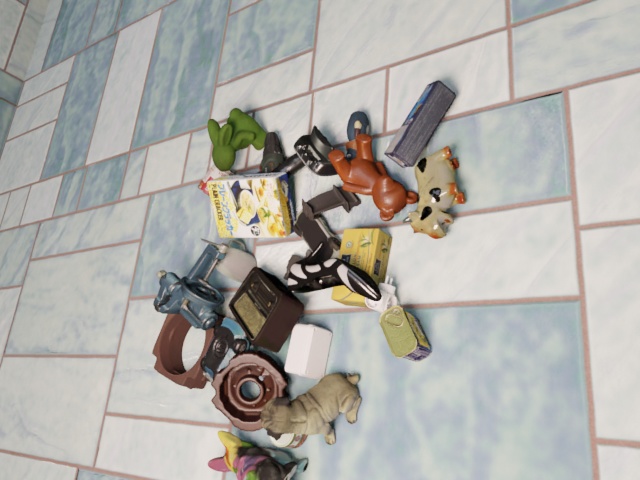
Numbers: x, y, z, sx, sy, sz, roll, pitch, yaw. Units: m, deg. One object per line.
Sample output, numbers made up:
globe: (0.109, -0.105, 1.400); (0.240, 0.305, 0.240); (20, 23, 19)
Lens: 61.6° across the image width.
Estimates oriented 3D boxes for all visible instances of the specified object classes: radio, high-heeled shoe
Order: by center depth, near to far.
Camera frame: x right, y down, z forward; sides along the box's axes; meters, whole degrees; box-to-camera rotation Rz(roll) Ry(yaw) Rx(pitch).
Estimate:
high-heeled shoe: (0.019, 0.103, 1.153); (0.249, 0.086, 0.145); (41, 103, 46)
radio: (-0.132, 0.158, 1.282); (0.131, 0.073, 0.230); (-58, 30, 1)

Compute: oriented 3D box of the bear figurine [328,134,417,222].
bear figurine: (0.124, -0.140, 1.234); (0.120, 0.131, 0.196); (-32, 43, -13)

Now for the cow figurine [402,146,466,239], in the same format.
cow figurine: (0.242, -0.093, 1.154); (0.127, 0.085, 0.195); (-18, 59, 31)

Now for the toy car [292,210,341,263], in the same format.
toy car: (-0.003, -0.004, 1.315); (0.073, 0.056, 0.202); (-49, 49, 17)

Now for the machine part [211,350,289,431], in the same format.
machine part: (-0.158, 0.340, 1.228); (0.179, 0.056, 0.179); (0, 94, 3)

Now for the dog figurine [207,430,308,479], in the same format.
dog figurine: (-0.153, 0.487, 1.145); (0.219, 0.191, 0.108); (13, 85, 23)

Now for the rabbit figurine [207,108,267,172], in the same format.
rabbit figurine: (-0.247, -0.278, 1.530); (0.121, 0.159, 0.170); (17, 67, 31)

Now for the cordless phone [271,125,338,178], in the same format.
cordless phone: (-0.041, -0.188, 1.378); (0.184, 0.088, 0.147); (-37, 53, 5)

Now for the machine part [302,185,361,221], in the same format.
machine part: (0.025, -0.092, 1.307); (0.139, 0.039, 0.084); (-19, 59, -14)

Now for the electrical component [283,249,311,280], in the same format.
electrical component: (-0.054, 0.063, 1.345); (0.063, 0.021, 0.094); (21, 85, 40)

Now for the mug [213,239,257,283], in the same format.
mug: (-0.228, 0.049, 1.422); (0.081, 0.107, 0.109); (-9, 68, 32)

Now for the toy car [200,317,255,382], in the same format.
toy car: (-0.214, 0.278, 1.317); (0.109, 0.103, 0.161); (25, 91, 43)

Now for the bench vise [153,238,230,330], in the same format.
bench vise: (-0.310, 0.100, 1.349); (0.224, 0.128, 0.240); (40, 102, 39)

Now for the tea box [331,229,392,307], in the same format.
tea box: (0.094, 0.063, 1.207); (0.098, 0.068, 0.169); (-1, 72, 36)

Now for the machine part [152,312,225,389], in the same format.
machine part: (-0.336, 0.276, 1.420); (0.202, 0.087, 0.201); (14, 79, 40)

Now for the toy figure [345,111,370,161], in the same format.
toy figure: (0.090, -0.246, 1.342); (0.058, 0.064, 0.154); (-4, 68, 29)

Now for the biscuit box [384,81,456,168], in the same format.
biscuit box: (0.230, -0.263, 1.226); (0.202, 0.063, 0.059); (-57, 17, -5)

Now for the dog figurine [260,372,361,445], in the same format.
dog figurine: (-0.015, 0.329, 1.096); (0.121, 0.190, 0.172); (26, 86, 40)

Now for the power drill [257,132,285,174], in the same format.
power drill: (-0.181, -0.170, 1.507); (0.207, 0.086, 0.232); (-25, 60, 17)
